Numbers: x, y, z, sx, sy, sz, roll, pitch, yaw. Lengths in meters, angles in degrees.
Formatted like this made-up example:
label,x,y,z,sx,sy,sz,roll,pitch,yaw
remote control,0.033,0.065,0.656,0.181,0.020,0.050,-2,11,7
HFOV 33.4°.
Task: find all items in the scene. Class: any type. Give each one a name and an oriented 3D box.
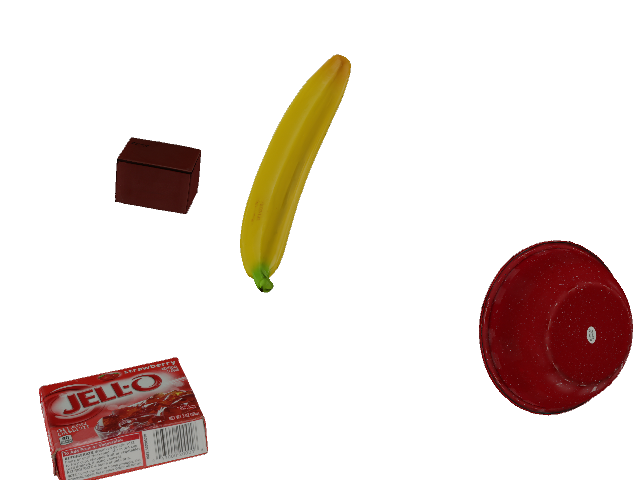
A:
label,x,y,z,sx,sy,sz,roll,pitch,yaw
bowl,0.225,0.081,0.958,0.161,0.162,0.055,0,2,-24
foam brick,-0.166,-0.067,1.095,0.078,0.051,0.053,10,32,3
gelatin box,-0.119,0.106,0.639,0.089,0.030,0.073,-10,25,-17
banana,-0.023,-0.048,0.820,0.037,0.197,0.070,27,-18,-33
